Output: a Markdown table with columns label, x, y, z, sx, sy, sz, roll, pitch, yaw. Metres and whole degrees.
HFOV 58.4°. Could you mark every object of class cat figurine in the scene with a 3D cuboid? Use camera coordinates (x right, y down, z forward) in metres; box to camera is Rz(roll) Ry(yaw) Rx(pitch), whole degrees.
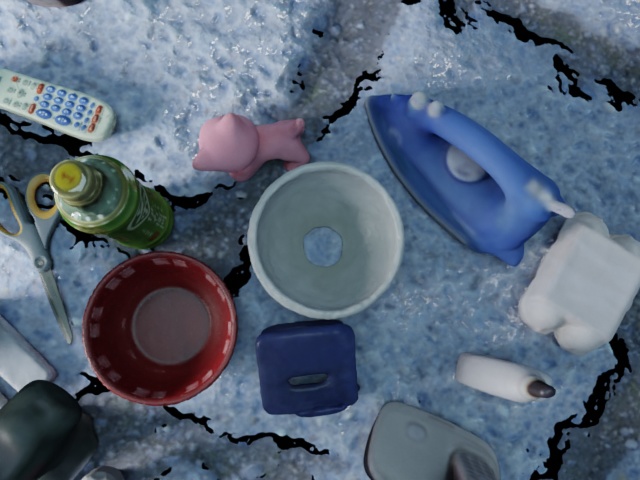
| label | x | y | z | sx | sy | sz | roll | pitch | yaw |
| --- | --- | --- | --- | --- | --- | --- | --- | --- | --- |
| cat figurine | -0.075 | -0.107 | 0.618 | 0.128 | 0.117 | 0.067 | -13 | 84 | -4 |

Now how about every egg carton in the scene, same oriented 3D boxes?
| label | x | y | z | sx | sy | sz | roll | pitch | yaw |
| --- | --- | --- | --- | --- | --- | --- | --- | --- | --- |
| egg carton | 0.294 | 0.049 | 0.643 | 0.107 | 0.069 | 0.150 | 31 | 83 | 1 |

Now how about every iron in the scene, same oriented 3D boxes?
| label | x | y | z | sx | sy | sz | roll | pitch | yaw |
| --- | --- | --- | --- | --- | --- | --- | --- | --- | --- |
| iron | 0.154 | -0.091 | 0.616 | 0.258 | 0.141 | 0.119 | 40 | 84 | 2 |

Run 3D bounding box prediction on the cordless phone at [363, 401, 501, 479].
| label | x | y | z | sx | sy | sz | roll | pitch | yaw |
| --- | --- | --- | --- | --- | --- | --- | --- | --- | --- |
| cordless phone | 0.120 | 0.233 | 0.557 | 0.147 | 0.185 | 0.094 | 22 | 83 | 0 |

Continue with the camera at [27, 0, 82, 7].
| label | x | y | z | sx | sy | sz | roll | pitch | yaw |
| --- | --- | --- | --- | --- | --- | --- | --- | --- | --- |
| camera | -0.280 | -0.350 | 0.644 | 0.137 | 0.100 | 0.143 | 4 | 83 | -2 |

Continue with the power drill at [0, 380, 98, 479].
| label | x | y | z | sx | sy | sz | roll | pitch | yaw |
| --- | --- | --- | --- | --- | --- | --- | --- | --- | --- |
| power drill | -0.294 | 0.229 | 0.525 | 0.075 | 0.208 | 0.230 | 35 | 83 | 2 |

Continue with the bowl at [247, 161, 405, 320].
| label | x | y | z | sx | sy | sz | roll | pitch | yaw |
| --- | --- | --- | --- | --- | --- | --- | --- | --- | --- |
| bowl | 0.006 | 0.002 | 0.632 | 0.167 | 0.074 | 0.167 | 0 | 84 | -3 |

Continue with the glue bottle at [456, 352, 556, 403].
| label | x | y | z | sx | sy | sz | roll | pitch | yaw |
| --- | --- | --- | --- | --- | --- | --- | --- | --- | --- |
| glue bottle | 0.195 | 0.141 | 0.576 | 0.078 | 0.173 | 0.037 | 9 | 83 | -1 |

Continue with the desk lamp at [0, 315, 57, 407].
| label | x | y | z | sx | sy | sz | roll | pitch | yaw |
| --- | --- | --- | --- | --- | --- | --- | --- | --- | --- |
| desk lamp | -0.386 | 0.099 | 0.532 | 0.203 | 0.213 | 0.118 | 42 | 84 | 2 |

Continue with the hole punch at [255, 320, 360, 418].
| label | x | y | z | sx | sy | sz | roll | pitch | yaw |
| --- | --- | --- | --- | --- | --- | --- | --- | --- | --- |
| hole punch | -0.011 | 0.138 | 0.608 | 0.108 | 0.091 | 0.101 | -6 | 84 | -3 |
